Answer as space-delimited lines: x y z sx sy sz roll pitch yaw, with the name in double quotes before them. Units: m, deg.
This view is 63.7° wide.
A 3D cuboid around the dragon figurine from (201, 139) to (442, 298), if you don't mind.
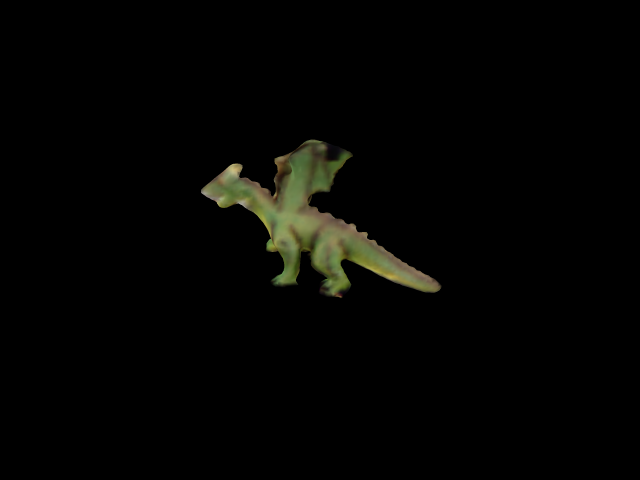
"dragon figurine" 0.003 -0.043 0.850 0.410 0.238 0.125 7 29 12
